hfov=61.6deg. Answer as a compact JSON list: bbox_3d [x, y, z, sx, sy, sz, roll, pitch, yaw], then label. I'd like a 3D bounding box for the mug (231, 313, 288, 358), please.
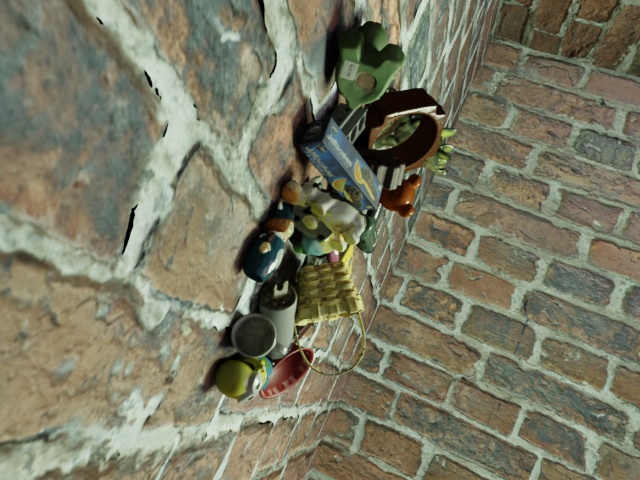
[{"bbox_3d":[-0.113,0.189,1.031,0.107,0.110,0.081,109,0,-77],"label":"mug"}]

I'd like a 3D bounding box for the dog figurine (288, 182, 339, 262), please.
[{"bbox_3d":[-0.002,-0.003,1.143,0.219,0.109,0.191,96,21,-53],"label":"dog figurine"}]

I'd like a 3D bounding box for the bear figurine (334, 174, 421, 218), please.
[{"bbox_3d":[0.135,-0.109,1.274,0.132,0.196,0.120,59,41,-76],"label":"bear figurine"}]

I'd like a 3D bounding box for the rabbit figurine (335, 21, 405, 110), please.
[{"bbox_3d":[0.095,-0.334,1.014,0.159,0.121,0.170,98,5,-50],"label":"rabbit figurine"}]

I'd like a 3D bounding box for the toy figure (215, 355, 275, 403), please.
[{"bbox_3d":[-0.146,0.266,1.060,0.180,0.089,0.082,-8,106,-83],"label":"toy figure"}]

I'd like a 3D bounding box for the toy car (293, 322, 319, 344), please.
[{"bbox_3d":[-0.048,0.219,1.391,0.202,0.053,0.089,-45,158,-47],"label":"toy car"}]

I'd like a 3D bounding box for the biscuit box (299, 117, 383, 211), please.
[{"bbox_3d":[0.042,-0.136,1.004,0.202,0.059,0.063,46,51,-39],"label":"biscuit box"}]

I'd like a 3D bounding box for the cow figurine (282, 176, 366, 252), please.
[{"bbox_3d":[0.012,-0.064,0.998,0.068,0.167,0.098,-40,-169,50],"label":"cow figurine"}]

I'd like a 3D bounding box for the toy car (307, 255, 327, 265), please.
[{"bbox_3d":[-0.015,0.083,1.317,0.201,0.056,0.073,-69,159,-4],"label":"toy car"}]

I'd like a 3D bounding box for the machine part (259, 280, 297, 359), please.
[{"bbox_3d":[-0.092,0.171,1.122,0.079,0.079,0.243,-54,161,-44],"label":"machine part"}]

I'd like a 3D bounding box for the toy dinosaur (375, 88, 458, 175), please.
[{"bbox_3d":[0.255,-0.297,1.470,0.470,0.199,0.105,33,64,-42],"label":"toy dinosaur"}]

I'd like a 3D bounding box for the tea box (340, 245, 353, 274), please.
[{"bbox_3d":[0.042,0.070,1.477,0.098,0.068,0.169,-59,162,-31],"label":"tea box"}]

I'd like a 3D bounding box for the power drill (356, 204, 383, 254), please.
[{"bbox_3d":[0.150,-0.070,1.479,0.207,0.086,0.232,-61,162,-2],"label":"power drill"}]

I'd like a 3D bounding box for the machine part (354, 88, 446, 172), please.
[{"bbox_3d":[0.189,-0.259,1.301,0.200,0.201,0.087,93,-20,-50],"label":"machine part"}]

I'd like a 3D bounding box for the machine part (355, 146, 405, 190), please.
[{"bbox_3d":[0.098,-0.160,1.157,0.179,0.180,0.056,-36,142,-64],"label":"machine part"}]

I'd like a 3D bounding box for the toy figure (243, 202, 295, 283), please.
[{"bbox_3d":[-0.085,0.001,0.955,0.064,0.057,0.154,-18,-139,57],"label":"toy figure"}]
